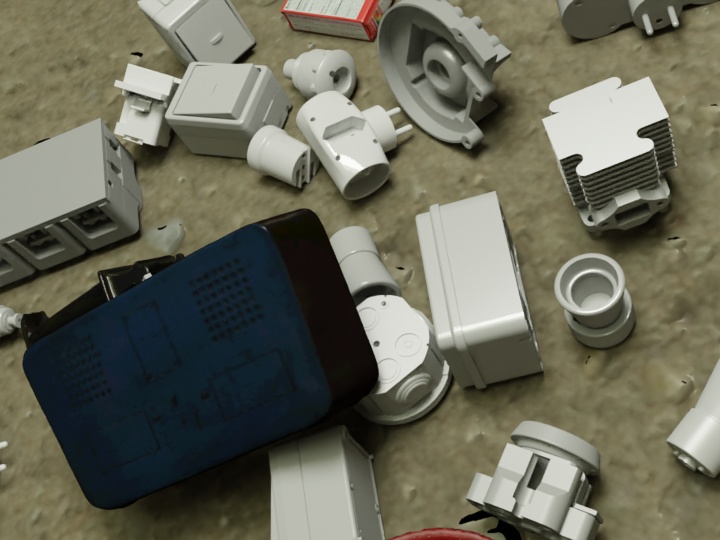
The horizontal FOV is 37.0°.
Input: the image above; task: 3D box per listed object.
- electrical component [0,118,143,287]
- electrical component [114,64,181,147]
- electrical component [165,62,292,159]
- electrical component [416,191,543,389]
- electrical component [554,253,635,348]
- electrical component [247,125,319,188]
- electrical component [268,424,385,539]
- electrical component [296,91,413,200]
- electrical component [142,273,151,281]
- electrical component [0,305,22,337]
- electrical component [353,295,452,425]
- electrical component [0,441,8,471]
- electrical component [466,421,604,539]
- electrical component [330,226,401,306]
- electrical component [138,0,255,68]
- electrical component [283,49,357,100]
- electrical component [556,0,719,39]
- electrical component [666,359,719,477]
[{"bbox_3d":[-0.269,-0.053,0.921,0.150,0.061,0.089,-20,55,11],"label":"electrical component"},{"bbox_3d":[-0.181,-0.140,0.929,0.042,0.081,0.063,16,96,7],"label":"electrical component"},{"bbox_3d":[-0.118,-0.137,0.907,0.096,0.061,0.061,8,65,27],"label":"electrical component"},{"bbox_3d":[0.080,0.014,0.723,0.057,0.078,0.113,-15,56,11],"label":"electrical component"},{"bbox_3d":[0.154,0.021,0.701,0.045,0.055,0.045,-11,58,17],"label":"electrical component"},{"bbox_3d":[-0.062,-0.091,0.870,0.046,0.040,0.040,27,74,28],"label":"electrical component"},{"bbox_3d":[-0.022,0.159,0.690,0.061,0.061,0.096,-19,56,12],"label":"electrical component"},{"bbox_3d":[0.002,-0.105,0.845,0.079,0.043,0.077,-25,66,-16],"label":"electrical component"},{"bbox_3d":[-0.145,0.030,0.812,0.064,0.081,0.042,-33,80,-30],"label":"electrical component"},{"bbox_3d":[-0.315,0.043,0.897,0.078,0.040,0.040,-3,60,22],"label":"electrical component"},{"bbox_3d":[0.020,0.061,0.737,0.080,0.051,0.080,-11,58,17],"label":"electrical component"},{"bbox_3d":[-0.306,0.151,0.826,0.079,0.044,0.077,-17,56,13],"label":"electrical component"},{"bbox_3d":[0.112,0.128,0.654,0.078,0.058,0.057,16,71,30],"label":"electrical component"},{"bbox_3d":[0.000,0.000,0.789,0.044,0.044,0.065,-26,50,7],"label":"electrical component"},{"bbox_3d":[-0.143,-0.220,0.945,0.062,0.096,0.061,-43,55,-6],"label":"electrical component"},{"bbox_3d":[-0.037,-0.163,0.900,0.062,0.048,0.048,20,70,39],"label":"electrical component"},{"bbox_3d":[0.220,-0.207,0.810,0.138,0.052,0.073,-15,56,14],"label":"electrical component"},{"bbox_3d":[0.215,0.091,0.643,0.044,0.044,0.065,36,84,35],"label":"electrical component"}]
